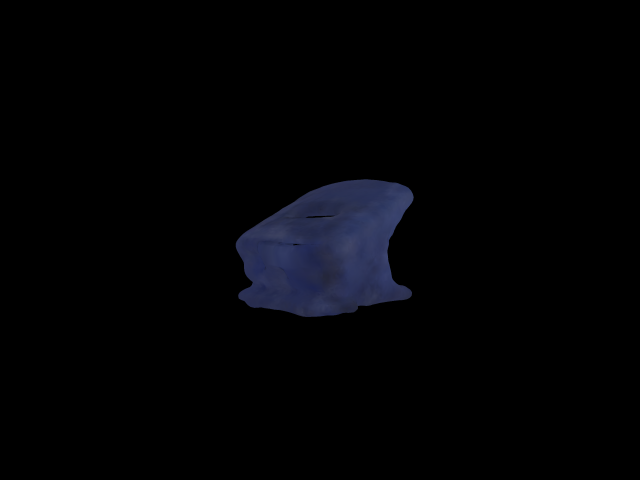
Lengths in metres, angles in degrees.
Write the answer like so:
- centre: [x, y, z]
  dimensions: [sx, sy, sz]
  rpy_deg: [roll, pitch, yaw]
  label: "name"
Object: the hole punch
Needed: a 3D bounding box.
- centre: [0.004, 0.001, 0.400]
  dimensions: [0.108, 0.091, 0.101]
  rpy_deg: [2, 3, 43]
  label: "hole punch"
